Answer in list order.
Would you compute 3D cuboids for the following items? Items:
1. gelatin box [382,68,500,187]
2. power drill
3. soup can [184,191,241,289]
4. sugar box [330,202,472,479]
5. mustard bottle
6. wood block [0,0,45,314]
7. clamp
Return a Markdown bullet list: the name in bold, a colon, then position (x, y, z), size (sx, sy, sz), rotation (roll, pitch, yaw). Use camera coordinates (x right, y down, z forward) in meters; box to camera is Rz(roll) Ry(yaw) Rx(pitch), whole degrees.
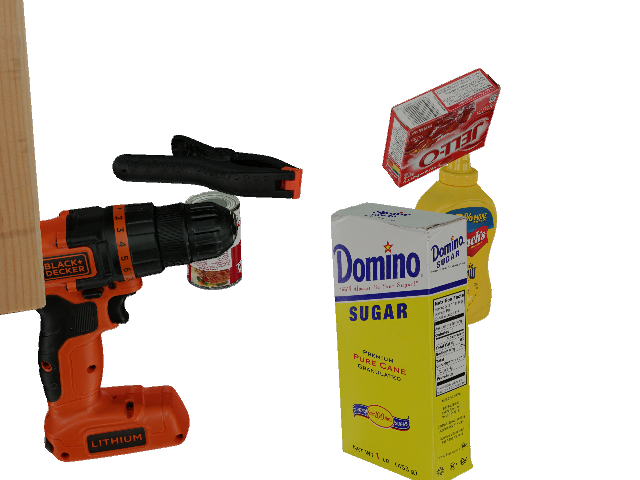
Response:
- **gelatin box**: position (0.095, -0.089, 0.847), size (0.089, 0.030, 0.073), rotation (-26, -28, -19)
- **power drill**: position (-0.143, 0.062, 0.765), size (0.184, 0.188, 0.057), rotation (-7, 26, -4)
- **soup can**: position (-0.130, -0.001, 1.295), size (0.068, 0.102, 0.068), rotation (1, 26, 0)
- **sugar box**: position (0.054, 0.067, 0.718), size (0.048, 0.176, 0.094), rotation (-17, 18, -39)
- **mustard bottle**: position (0.143, -0.004, 1.150), size (0.096, 0.192, 0.058), rotation (-6, 20, -22)
- **wood block**: position (-0.217, -0.064, 0.612), size (0.090, 0.206, 0.090), rotation (-9, 27, -24)
- **clamp**: position (-0.103, -0.065, 0.989), size (0.172, 0.039, 0.120), rotation (12, 26, 29)
